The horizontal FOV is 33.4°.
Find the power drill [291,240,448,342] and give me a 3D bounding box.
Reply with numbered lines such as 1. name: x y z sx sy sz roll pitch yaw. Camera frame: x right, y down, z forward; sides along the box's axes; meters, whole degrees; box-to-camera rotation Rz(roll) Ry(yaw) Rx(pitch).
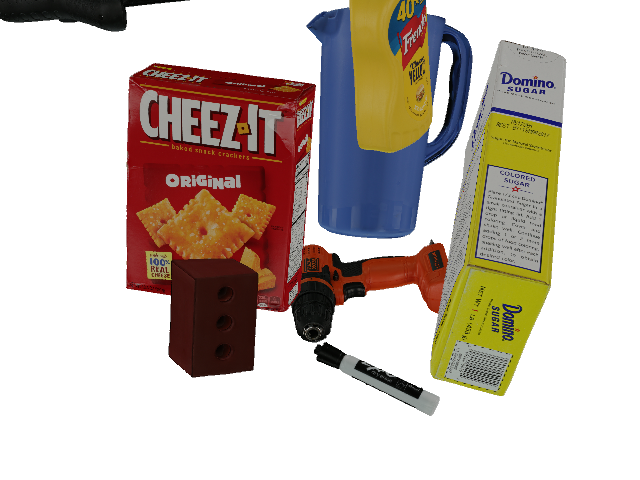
1. power drill: 0.058 0.056 1.234 0.187 0.057 0.184 -2 28 0

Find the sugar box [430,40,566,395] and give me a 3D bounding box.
1. sugar box: 0.097 -0.016 0.567 0.048 0.176 0.093 15 -42 4

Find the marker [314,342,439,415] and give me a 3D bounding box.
1. marker: 0.049 0.123 0.957 0.121 0.020 0.020 25 7 17

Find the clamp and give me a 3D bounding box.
1. clamp: -0.178 -0.188 0.813 0.172 0.039 0.120 13 24 30

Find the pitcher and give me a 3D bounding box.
1. pitcher: 0.069 -0.128 1.157 0.149 0.243 0.144 8 9 25

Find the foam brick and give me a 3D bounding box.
1. foam brick: -0.081 0.056 0.804 0.052 0.078 0.051 -3 13 -27

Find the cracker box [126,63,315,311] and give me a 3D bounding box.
1. cracker box: -0.097 -0.048 1.011 0.164 0.214 0.072 9 22 11

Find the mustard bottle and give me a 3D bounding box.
1. mustard bottle: 0.060 -0.179 0.913 0.058 0.191 0.096 12 34 28
